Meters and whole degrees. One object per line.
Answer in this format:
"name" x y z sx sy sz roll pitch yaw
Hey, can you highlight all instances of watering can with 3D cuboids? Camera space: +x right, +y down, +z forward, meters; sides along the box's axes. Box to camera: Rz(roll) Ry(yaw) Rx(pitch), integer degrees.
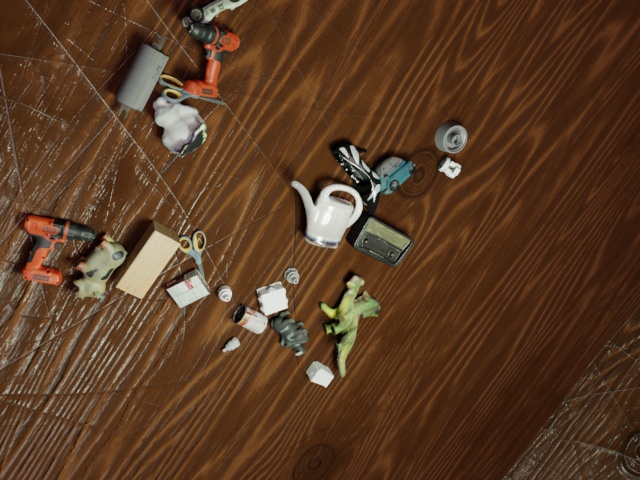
"watering can" 0.005 -0.085 1.684 0.347 0.222 0.105 7 18 -44

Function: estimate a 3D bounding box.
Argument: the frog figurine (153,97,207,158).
"frog figurine" -0.402 -0.323 1.447 0.160 0.135 0.124 41 24 6

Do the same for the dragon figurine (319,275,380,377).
"dragon figurine" 0.133 0.306 1.928 0.245 0.402 0.124 -24 31 -21
